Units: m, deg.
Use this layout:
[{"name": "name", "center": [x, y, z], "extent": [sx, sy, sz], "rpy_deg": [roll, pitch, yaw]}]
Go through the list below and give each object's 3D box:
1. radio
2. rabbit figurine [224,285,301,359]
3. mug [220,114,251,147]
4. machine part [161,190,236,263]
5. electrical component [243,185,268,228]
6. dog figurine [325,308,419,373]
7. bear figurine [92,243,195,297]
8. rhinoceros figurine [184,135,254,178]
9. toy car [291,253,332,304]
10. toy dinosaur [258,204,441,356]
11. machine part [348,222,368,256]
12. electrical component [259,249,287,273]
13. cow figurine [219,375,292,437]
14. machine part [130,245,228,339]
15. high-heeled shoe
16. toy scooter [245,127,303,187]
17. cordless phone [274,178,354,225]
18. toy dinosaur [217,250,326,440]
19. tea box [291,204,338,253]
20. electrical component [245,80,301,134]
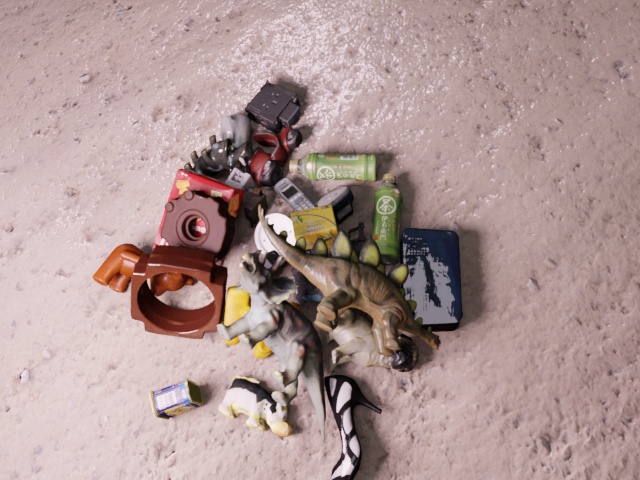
[{"name": "radio", "center": [0.249, 0.089, 1.213], "extent": [0.131, 0.073, 0.229], "rpy_deg": [0, 69, 7]}, {"name": "rabbit figurine", "center": [-0.128, 0.180, 1.209], "extent": [0.173, 0.122, 0.162], "rpy_deg": [2, 66, -12]}, {"name": "mug", "center": [-0.223, -0.272, 1.419], "extent": [0.081, 0.109, 0.107], "rpy_deg": [-5, 78, 0]}, {"name": "machine part", "center": [-0.282, -0.028, 1.236], "extent": [0.180, 0.056, 0.179], "rpy_deg": [1, 94, 16]}, {"name": "electrical component", "center": [-0.163, -0.088, 1.336], "extent": [0.045, 0.102, 0.078], "rpy_deg": [28, 64, 22]}, {"name": "dog figurine", "center": [0.112, 0.207, 1.178], "extent": [0.191, 0.121, 0.172], "rpy_deg": [-3, 72, -7]}, {"name": "bear figurine", "center": [-0.414, 0.090, 1.286], "extent": [0.196, 0.120, 0.132], "rpy_deg": [26, 77, 12]}, {"name": "rhinoceros figurine", "center": [-0.257, -0.203, 1.372], "extent": [0.190, 0.112, 0.073], "rpy_deg": [-22, 34, 29]}, {"name": "toy car", "center": [0.012, 0.089, 1.225], "extent": [0.103, 0.162, 0.109], "rpy_deg": [-7, 80, -39]}, {"name": "toy dinosaur", "center": [0.058, 0.090, 1.095], "extent": [0.471, 0.105, 0.198], "rpy_deg": [30, 60, -9]}, {"name": "machine part", "center": [0.088, 0.034, 1.264], "extent": [0.039, 0.084, 0.139], "rpy_deg": [5, 74, -25]}, {"name": "electrical component", "center": [-0.113, 0.054, 1.235], "extent": [0.048, 0.075, 0.119], "rpy_deg": [47, 113, 5]}, {"name": "cow figurine", "center": [-0.127, 0.357, 1.158], "extent": [0.167, 0.068, 0.098], "rpy_deg": [17, 65, 13]}, {"name": "machine part", "center": [-0.312, 0.116, 1.200], "extent": [0.201, 0.200, 0.087], "rpy_deg": [8, 32, -8]}, {"name": "high-heeled shoe", "center": [0.026, 0.405, 1.108], "extent": [0.145, 0.086, 0.249], "rpy_deg": [22, 67, 19]}, {"name": "toy scooter", "center": [-0.139, -0.226, 1.400], "extent": [0.135, 0.075, 0.184], "rpy_deg": [23, 74, 25]}, {"name": "cordless phone", "center": [-0.017, -0.109, 1.332], "extent": [0.146, 0.088, 0.184], "rpy_deg": [-39, 61, -9]}, {"name": "toy dinosaur", "center": [-0.067, 0.204, 1.125], "extent": [0.192, 0.131, 0.404], "rpy_deg": [-42, 103, -30]}, {"name": "tea box", "center": [-0.003, -0.004, 1.232], "extent": [0.098, 0.169, 0.068], "rpy_deg": [-14, 61, 4]}, {"name": "electrical component", "center": [-0.120, -0.358, 1.463], "extent": [0.134, 0.058, 0.115], "rpy_deg": [29, 76, 19]}]
